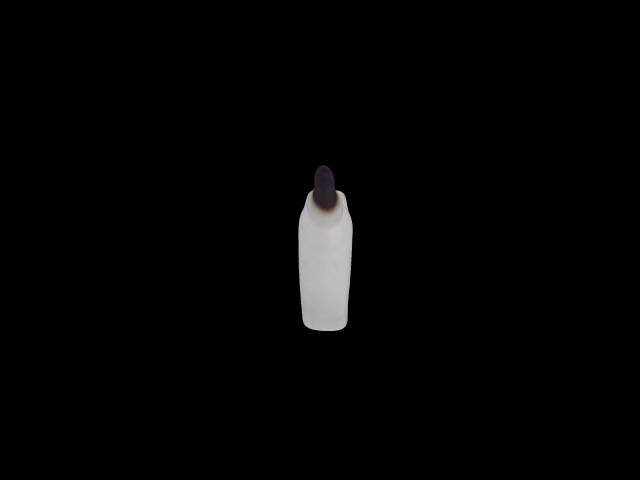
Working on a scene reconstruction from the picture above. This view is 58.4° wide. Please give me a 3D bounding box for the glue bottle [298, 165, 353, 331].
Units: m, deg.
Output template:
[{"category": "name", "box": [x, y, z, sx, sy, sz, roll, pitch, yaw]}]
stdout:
[{"category": "glue bottle", "box": [0.004, 0.001, 0.400, 0.037, 0.173, 0.078, 0, 61, 0]}]
